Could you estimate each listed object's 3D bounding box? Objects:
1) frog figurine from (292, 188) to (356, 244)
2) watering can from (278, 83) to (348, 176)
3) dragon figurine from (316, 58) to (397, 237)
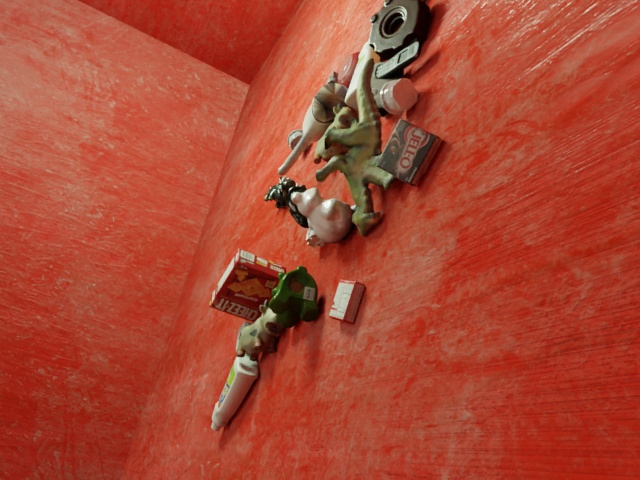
[{"bbox_3d":[0.004,-0.064,1.268,0.136,0.159,0.124,-20,53,63],"label":"frog figurine"},{"bbox_3d":[-0.011,-0.360,1.627,0.353,0.104,0.221,-56,2,-23],"label":"watering can"},{"bbox_3d":[0.131,-0.212,1.177,0.244,0.122,0.408,21,97,40],"label":"dragon figurine"}]
